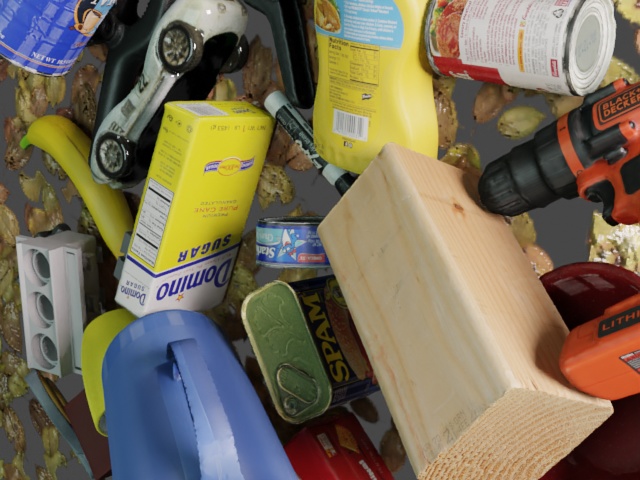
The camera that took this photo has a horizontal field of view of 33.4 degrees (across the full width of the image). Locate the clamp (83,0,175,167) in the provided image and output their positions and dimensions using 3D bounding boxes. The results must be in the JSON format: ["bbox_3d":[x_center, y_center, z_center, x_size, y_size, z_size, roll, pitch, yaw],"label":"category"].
[{"bbox_3d":[-0.181,-0.187,0.943,0.210,0.036,0.165,-53,58,26],"label":"clamp"}]

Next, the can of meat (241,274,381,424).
[{"bbox_3d":[0.000,0.078,0.799,0.058,0.083,0.102,-30,76,37],"label":"can of meat"}]

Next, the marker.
[{"bbox_3d":[-0.002,-0.069,0.825,0.121,0.020,0.020,51,123,22],"label":"marker"}]

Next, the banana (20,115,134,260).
[{"bbox_3d":[-0.220,-0.059,0.994,0.198,0.037,0.070,47,146,28],"label":"banana"}]

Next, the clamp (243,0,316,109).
[{"bbox_3d":[-0.027,-0.188,0.820,0.171,0.039,0.120,47,116,22],"label":"clamp"}]

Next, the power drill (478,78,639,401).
[{"bbox_3d":[0.171,-0.007,0.615,0.185,0.057,0.187,-29,45,37],"label":"power drill"}]

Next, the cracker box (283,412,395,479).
[{"bbox_3d":[-0.014,0.261,0.841,0.214,0.071,0.164,-44,69,32],"label":"cracker box"}]

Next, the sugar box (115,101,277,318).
[{"bbox_3d":[-0.100,-0.024,0.862,0.048,0.093,0.176,29,113,34],"label":"sugar box"}]

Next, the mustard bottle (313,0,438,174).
[{"bbox_3d":[0.038,-0.143,0.733,0.096,0.058,0.192,22,123,41],"label":"mustard bottle"}]

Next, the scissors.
[{"bbox_3d":[-0.223,0.207,1.030,0.201,0.016,0.096,59,171,-11],"label":"scissors"}]

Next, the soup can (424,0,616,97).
[{"bbox_3d":[0.128,-0.132,0.682,0.102,0.068,0.068,16,105,36],"label":"soup can"}]

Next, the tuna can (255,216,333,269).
[{"bbox_3d":[-0.005,0.001,0.793,0.086,0.085,0.034,4,96,39],"label":"tuna can"}]

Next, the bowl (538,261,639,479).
[{"bbox_3d":[0.172,0.097,0.661,0.162,0.055,0.162,-26,57,47],"label":"bowl"}]

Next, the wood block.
[{"bbox_3d":[0.084,0.046,0.675,0.090,0.090,0.206,-51,40,29],"label":"wood block"}]

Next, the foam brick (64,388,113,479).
[{"bbox_3d":[-0.189,0.171,0.984,0.053,0.051,0.078,-39,71,34],"label":"foam brick"}]

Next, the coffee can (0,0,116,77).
[{"bbox_3d":[-0.216,-0.221,0.885,0.140,0.102,0.103,-48,66,25],"label":"coffee can"}]

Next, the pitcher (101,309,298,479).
[{"bbox_3d":[-0.090,0.147,0.766,0.149,0.144,0.243,-48,34,12],"label":"pitcher"}]
